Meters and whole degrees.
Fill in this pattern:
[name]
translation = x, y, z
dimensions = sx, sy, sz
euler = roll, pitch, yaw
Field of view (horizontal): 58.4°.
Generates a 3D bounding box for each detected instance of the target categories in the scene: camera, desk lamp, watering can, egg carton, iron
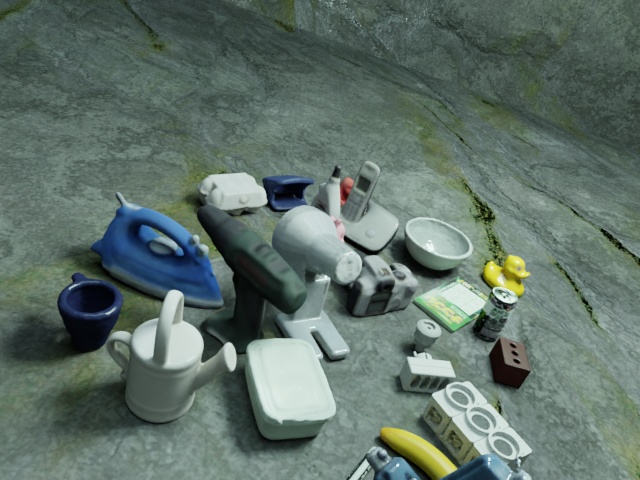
[camera]
translation = 0.109, 0.072, 1.172
dimensions = 0.143, 0.101, 0.136
euler = -5, 38, -31
[desk lamp]
translation = -0.005, 0.072, 1.012
dimensions = 0.118, 0.213, 0.202
euler = -6, 39, -32
[watering can]
translation = -0.208, 0.156, 0.807
dimensions = 0.173, 0.194, 0.100
euler = 2, 35, -23
[egg carton]
translation = -0.202, -0.104, 1.324
dimensions = 0.151, 0.069, 0.107
euler = -9, 41, -36
[iron]
translation = -0.277, 0.017, 1.036
dimensions = 0.258, 0.141, 0.119
euler = 23, 33, 10

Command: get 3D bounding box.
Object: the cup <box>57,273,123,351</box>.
[cup]
translation = -0.362, 0.115, 0.889
dimensions = 0.092, 0.095, 0.117
euler = -12, 42, -38

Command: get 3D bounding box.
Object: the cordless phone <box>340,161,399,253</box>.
[cordless phone]
translation = 0.121, -0.077, 1.327
dimensions = 0.147, 0.185, 0.094
euler = 31, 35, 22

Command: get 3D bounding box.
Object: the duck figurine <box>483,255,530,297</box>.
[duck figurine]
translation = 0.440, 0.074, 1.340
dimensions = 0.104, 0.086, 0.078
euler = 35, 36, 26

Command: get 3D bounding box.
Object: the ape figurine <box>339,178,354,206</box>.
[ape figurine]
translation = 0.061, -0.113, 1.441
dimensions = 0.078, 0.092, 0.076
euler = -19, 46, -43

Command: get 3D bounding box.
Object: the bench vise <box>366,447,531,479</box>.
[bench vise]
translation = 0.148, 0.322, 0.696
dimensions = 0.207, 0.220, 0.122
euler = 23, 33, 10

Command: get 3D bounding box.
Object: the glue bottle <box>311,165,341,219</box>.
[glue bottle]
translation = 0.020, -0.096, 1.318
dimensions = 0.078, 0.173, 0.037
euler = 38, 38, 30

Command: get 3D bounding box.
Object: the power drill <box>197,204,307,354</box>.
[power drill]
translation = -0.131, 0.076, 0.952
dimensions = 0.229, 0.208, 0.076
euler = 31, 35, 21

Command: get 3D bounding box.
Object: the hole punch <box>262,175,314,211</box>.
[hole punch]
translation = -0.083, -0.133, 1.403
dimensions = 0.109, 0.091, 0.100
euler = -6, 39, -32

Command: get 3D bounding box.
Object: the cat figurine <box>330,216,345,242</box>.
[cat figurine]
translation = 0.011, 0.004, 1.213
dimensions = 0.067, 0.118, 0.128
euler = 26, 33, 14

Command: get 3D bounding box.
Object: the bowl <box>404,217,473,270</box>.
[bowl]
translation = 0.269, 0.021, 1.351
dimensions = 0.167, 0.075, 0.167
euler = 12, 32, -8
